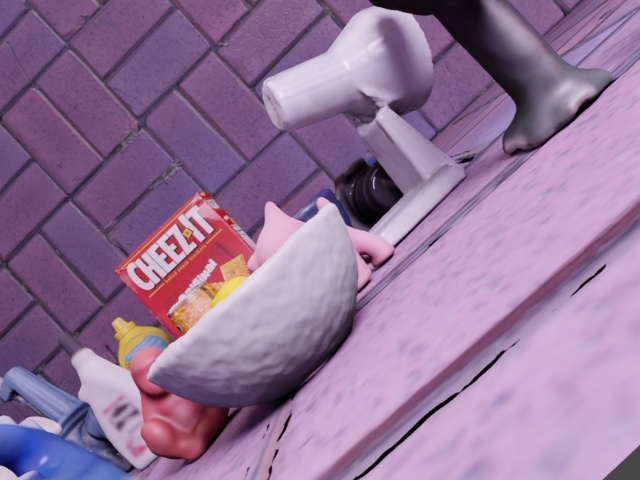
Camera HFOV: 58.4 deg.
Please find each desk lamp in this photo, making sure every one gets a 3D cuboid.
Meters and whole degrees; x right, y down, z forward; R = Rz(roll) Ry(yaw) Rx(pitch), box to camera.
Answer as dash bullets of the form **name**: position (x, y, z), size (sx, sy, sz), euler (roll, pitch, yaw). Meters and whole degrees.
- **desk lamp**: position (0.055, -0.123, 0.613), size (0.203, 0.213, 0.118), euler (-43, 2, -19)

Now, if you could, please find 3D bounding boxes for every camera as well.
- **camera**: position (0.058, -0.052, 0.747), size (0.143, 0.101, 0.136), euler (-43, 1, -13)

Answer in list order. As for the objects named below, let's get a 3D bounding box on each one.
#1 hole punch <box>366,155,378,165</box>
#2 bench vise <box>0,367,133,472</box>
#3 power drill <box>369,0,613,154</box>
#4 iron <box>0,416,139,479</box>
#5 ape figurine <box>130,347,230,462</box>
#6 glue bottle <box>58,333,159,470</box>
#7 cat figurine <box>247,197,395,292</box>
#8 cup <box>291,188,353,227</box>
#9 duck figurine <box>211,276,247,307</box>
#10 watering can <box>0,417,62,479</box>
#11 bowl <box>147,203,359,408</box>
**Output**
- **hole punch**: position (0.108, -0.097, 0.955), size (0.108, 0.091, 0.101), euler (-42, 1, 21)
- **bench vise**: position (-0.339, 0.236, 0.788), size (0.207, 0.219, 0.121), euler (-43, 1, 7)
- **power drill**: position (0.113, -0.168, 0.444), size (0.075, 0.208, 0.229), euler (-43, 1, 3)
- **iron**: position (-0.208, 0.178, 0.387), size (0.119, 0.141, 0.258), euler (-43, 1, -4)
- **ape figurine**: position (-0.119, 0.126, 0.464), size (0.078, 0.092, 0.076), euler (-43, 1, -18)
- **glue bottle**: position (-0.231, 0.171, 0.641), size (0.078, 0.173, 0.037), euler (-43, 2, 5)
- **cat figurine**: position (-0.012, 0.007, 0.546), size (0.067, 0.117, 0.127), euler (-44, 2, -42)
- **cup**: position (0.006, 0.002, 0.676), size (0.092, 0.095, 0.118), euler (-43, 1, 0)
- **duck figurine**: position (-0.061, 0.076, 0.517), size (0.105, 0.086, 0.077), euler (-43, 1, -14)
- **watering can**: position (-0.350, 0.268, 0.614), size (0.173, 0.194, 0.101), euler (-44, 2, -31)
- **bowl**: position (-0.029, 0.056, 0.385), size (0.167, 0.074, 0.167), euler (-43, 1, 2)
